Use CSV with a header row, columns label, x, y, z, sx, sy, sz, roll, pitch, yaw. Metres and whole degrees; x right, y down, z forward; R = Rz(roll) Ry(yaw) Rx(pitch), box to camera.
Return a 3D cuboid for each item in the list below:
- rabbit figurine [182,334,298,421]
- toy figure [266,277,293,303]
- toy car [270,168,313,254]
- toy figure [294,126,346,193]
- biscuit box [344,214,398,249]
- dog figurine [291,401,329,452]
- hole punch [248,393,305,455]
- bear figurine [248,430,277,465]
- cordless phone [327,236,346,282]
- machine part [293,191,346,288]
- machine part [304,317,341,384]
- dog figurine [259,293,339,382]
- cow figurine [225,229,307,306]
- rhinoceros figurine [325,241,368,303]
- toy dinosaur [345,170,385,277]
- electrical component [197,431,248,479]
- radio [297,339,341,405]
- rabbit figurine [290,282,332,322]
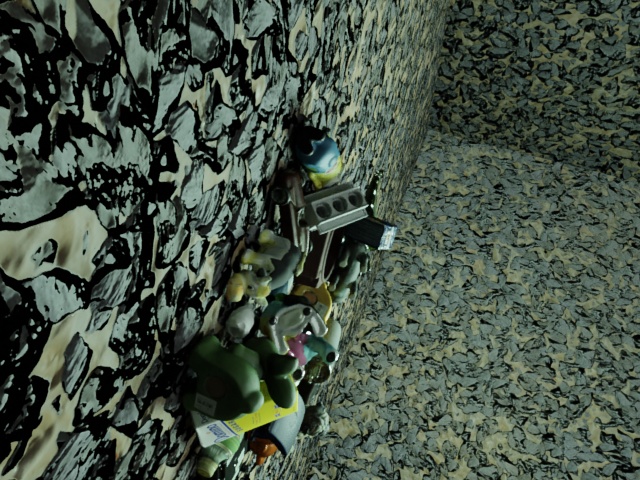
label,x,y,z,sx,sy,sz,roll,pitch,yaw
rabbit figurine,-0.110,0.200,0.853,0.170,0.159,0.121,-30,126,-64
toy figure,-0.074,0.056,1.065,0.064,0.057,0.154,-28,-151,47
toy car,-0.046,-0.033,0.991,0.089,0.053,0.201,-56,144,-59
toy figure,-0.001,-0.161,1.024,0.180,0.082,0.089,47,20,-67
biscuit box,0.088,-0.038,1.302,0.059,0.203,0.062,1,109,-49
dog figurine,-0.073,0.464,1.338,0.172,0.121,0.190,-29,168,-19
hole punch,-0.081,0.351,1.066,0.115,0.092,0.142,104,12,-52
bear figurine,-0.137,0.417,1.204,0.120,0.132,0.195,-62,-178,-35
cordless phone,0.026,0.024,1.449,0.184,0.089,0.146,-73,174,-67
machine part,-0.002,-0.004,1.205,0.201,0.087,0.201,-33,137,-74
machine part,0.002,0.258,1.274,0.243,0.079,0.079,-69,171,-64
dog figurine,-0.068,0.182,1.046,0.108,0.191,0.219,-29,-167,-19
cow figurine,-0.088,0.056,0.899,0.167,0.098,0.068,-57,167,-51
rhinoceros figurine,0.057,0.086,1.313,0.112,0.073,0.190,-88,-164,-52
toy dinosaur,0.109,-0.029,1.464,0.199,0.105,0.470,-98,-168,-48
electrical component,-0.190,0.426,1.051,0.115,0.058,0.134,-53,157,-52
radio,-0.041,0.299,1.338,0.229,0.131,0.073,-48,160,-62
rabbit figurine,-0.048,0.173,1.272,0.162,0.122,0.173,-73,-174,-48
